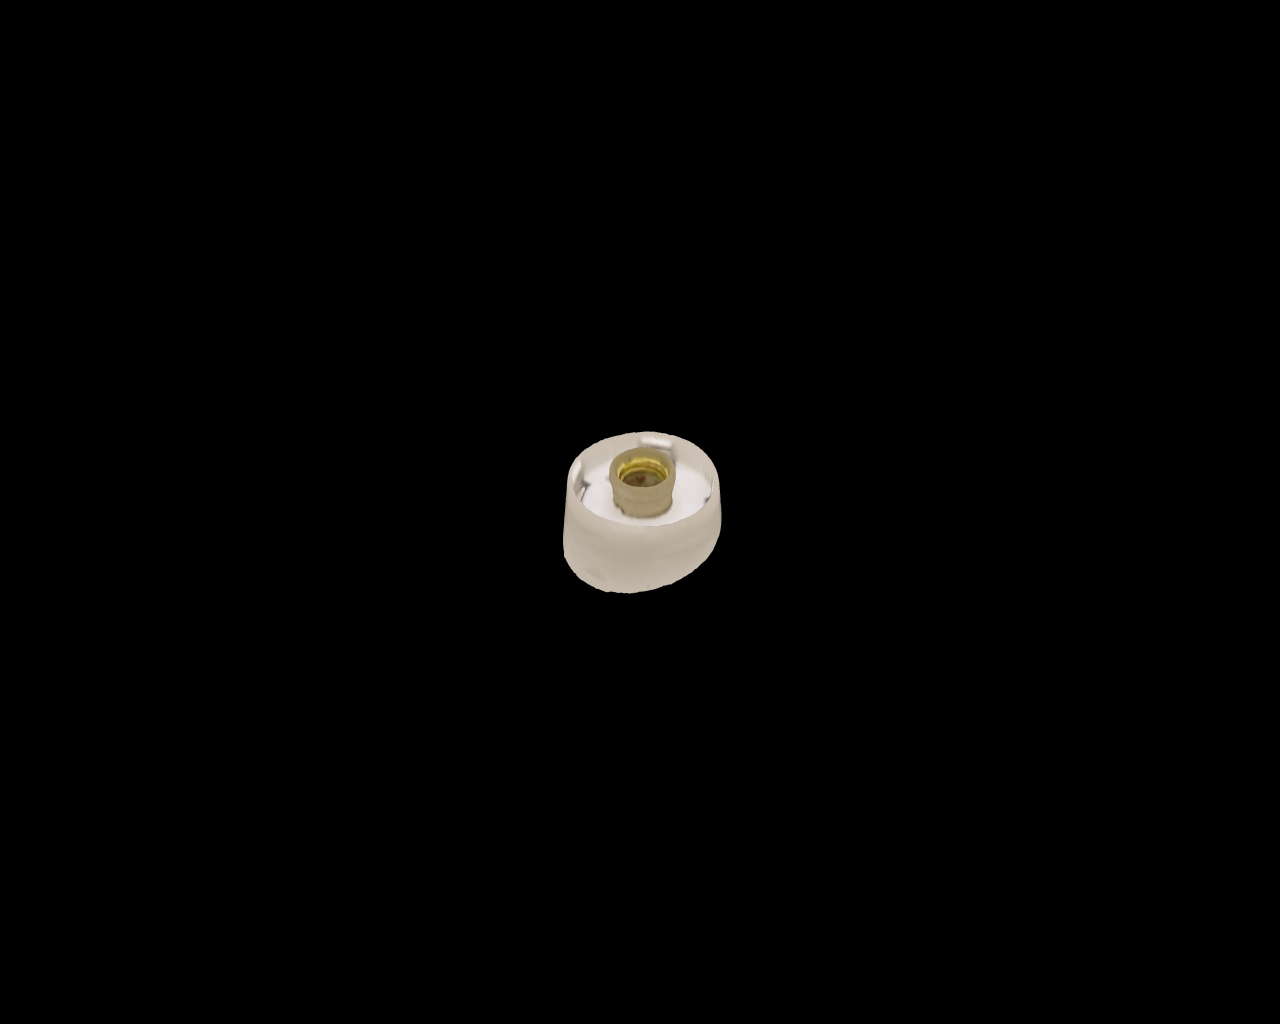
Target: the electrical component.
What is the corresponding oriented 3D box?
[{"bbox_3d":[0.001,-0.003,0.650,0.099,0.064,0.099,0,41,0],"label":"electrical component"}]
